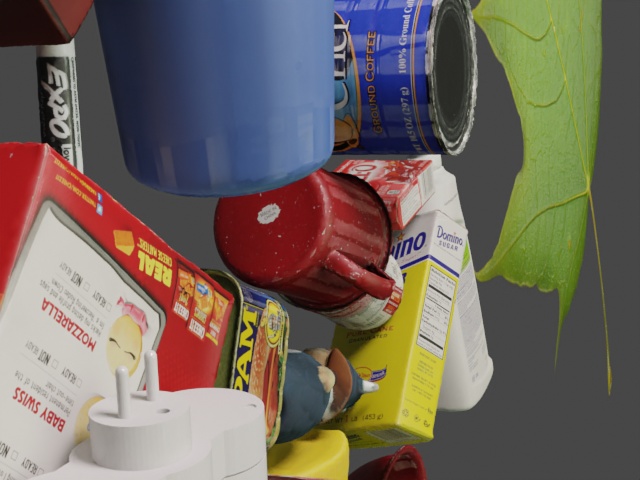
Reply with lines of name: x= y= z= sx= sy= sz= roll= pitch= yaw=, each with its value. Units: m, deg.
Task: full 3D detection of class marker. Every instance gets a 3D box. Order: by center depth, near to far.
marker: x=-0.119 y=-0.064 z=0.485 sx=0.020 sy=0.020 sz=0.121 roll=-24 pitch=114 yaw=-65

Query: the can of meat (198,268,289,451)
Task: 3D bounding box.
can of meat: x=-0.058 y=0.073 z=0.598 sx=0.083 sy=0.057 sz=0.102 roll=31 pitch=64 yaw=-68

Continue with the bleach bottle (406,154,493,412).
bleach bottle: x=0.113 y=0.030 z=1.006 sx=0.102 sy=0.068 sz=0.251 roll=-47 pitch=132 yaw=-60

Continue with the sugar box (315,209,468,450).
sugar box: x=0.054 y=0.068 z=0.817 sx=0.048 sy=0.094 sz=0.176 roll=30 pitch=59 yaw=-35

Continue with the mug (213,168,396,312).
mug: x=-0.004 y=0.001 z=0.654 sx=0.093 sy=0.117 sz=0.081 roll=-55 pitch=153 yaw=8

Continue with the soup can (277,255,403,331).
soup can: x=0.014 y=0.024 z=0.752 sx=0.102 sy=0.069 sz=0.068 roll=33 pitch=62 yaw=-65

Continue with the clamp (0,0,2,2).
clamp: x=-0.168 y=-0.021 z=0.309 sx=0.164 sy=0.036 sz=0.210 roll=6 pitch=94 yaw=-58

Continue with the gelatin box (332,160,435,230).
gelatin box: x=0.039 y=-0.035 z=0.801 sx=0.089 sy=0.073 sz=0.030 roll=-44 pitch=131 yaw=-58

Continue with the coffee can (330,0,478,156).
coffee can: x=0.015 y=-0.102 z=0.648 sx=0.102 sy=0.140 sz=0.103 roll=2 pitch=90 yaw=-68

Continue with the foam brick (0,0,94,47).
foam brick: x=-0.127 y=-0.121 z=0.418 sx=0.078 sy=0.053 sz=0.051 roll=65 pitch=34 yaw=-49

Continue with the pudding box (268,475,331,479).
pudding box: x=-0.023 y=0.154 z=0.613 sx=0.090 sy=0.114 sz=0.039 roll=35 pitch=55 yaw=-64

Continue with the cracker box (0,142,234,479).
cracker box: x=-0.119 y=0.091 z=0.431 sx=0.164 sy=0.072 sz=0.213 roll=48 pitch=50 yaw=-58

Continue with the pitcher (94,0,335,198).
pitcher: x=-0.043 y=-0.151 z=0.510 sx=0.145 sy=0.149 sz=0.243 roll=-65 pitch=154 yaw=-65

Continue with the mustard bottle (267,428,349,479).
mustard bottle: x=-0.009 y=0.232 z=0.726 sx=0.096 sy=0.058 sz=0.192 roll=-30 pitch=120 yaw=-69

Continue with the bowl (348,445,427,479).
bowl: x=0.040 y=0.242 z=0.851 sx=0.162 sy=0.055 sz=0.162 roll=2 pitch=90 yaw=-68
